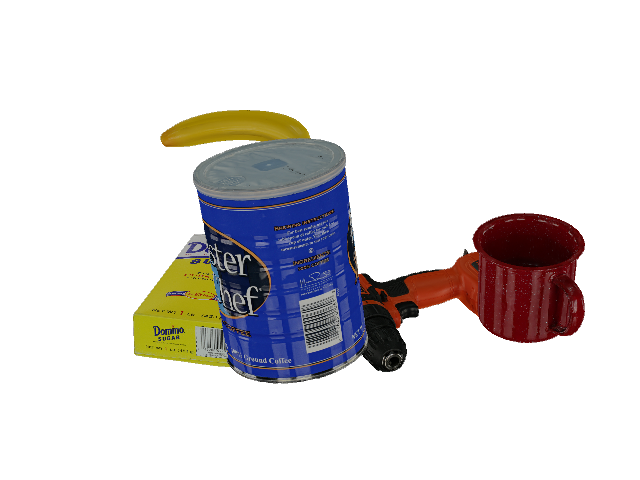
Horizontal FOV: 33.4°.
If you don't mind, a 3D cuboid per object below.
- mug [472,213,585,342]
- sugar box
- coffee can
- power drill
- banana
[{"bbox_3d":[0.184,0.039,0.912,0.093,0.081,0.117,-19,34,-25],"label":"mug"},{"bbox_3d":[-0.092,0.047,0.937,0.093,0.048,0.176,6,26,8],"label":"sugar box"},{"bbox_3d":[-0.025,0.012,0.734,0.103,0.140,0.103,-7,22,3],"label":"coffee can"},{"bbox_3d":[0.107,0.070,1.118,0.187,0.057,0.184,-7,27,-16],"label":"power drill"},{"bbox_3d":[-0.094,-0.131,1.293,0.198,0.037,0.069,8,40,15],"label":"banana"}]
